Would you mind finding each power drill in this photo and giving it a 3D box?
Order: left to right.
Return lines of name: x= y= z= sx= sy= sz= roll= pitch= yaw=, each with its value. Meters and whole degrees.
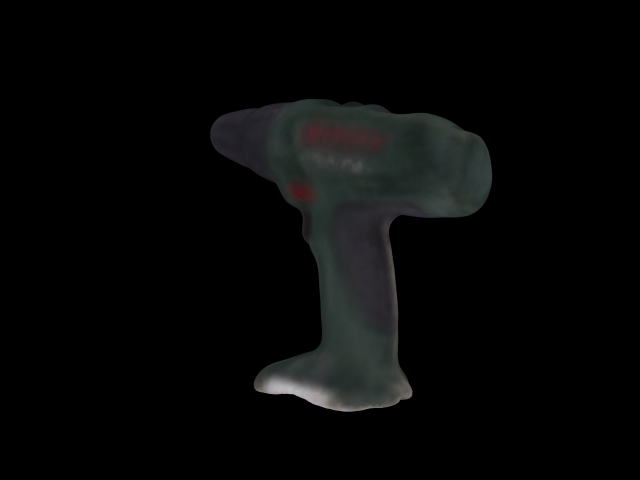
power drill: x=0.004 y=0.001 z=0.400 sx=0.228 sy=0.208 sz=0.076 roll=0 pitch=0 yaw=37
